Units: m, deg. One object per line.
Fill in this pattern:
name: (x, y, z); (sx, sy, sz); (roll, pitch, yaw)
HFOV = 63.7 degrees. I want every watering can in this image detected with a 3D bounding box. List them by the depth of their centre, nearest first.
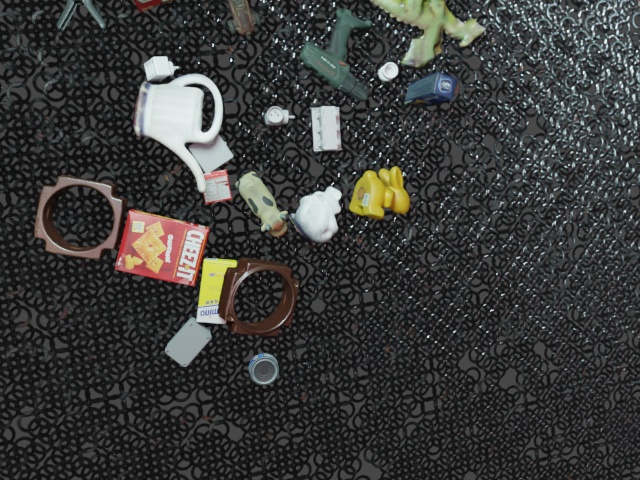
watering can: (-0.370, -0.290, 1.329); (0.224, 0.102, 0.354); (5, 67, -7)

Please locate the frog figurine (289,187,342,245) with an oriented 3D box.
frog figurine: (0.004, -0.073, 1.447); (0.159, 0.122, 0.138); (-41, 82, 6)

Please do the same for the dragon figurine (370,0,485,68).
dragon figurine: (0.277, -0.620, 1.482); (0.411, 0.123, 0.240); (-7, 103, -9)
